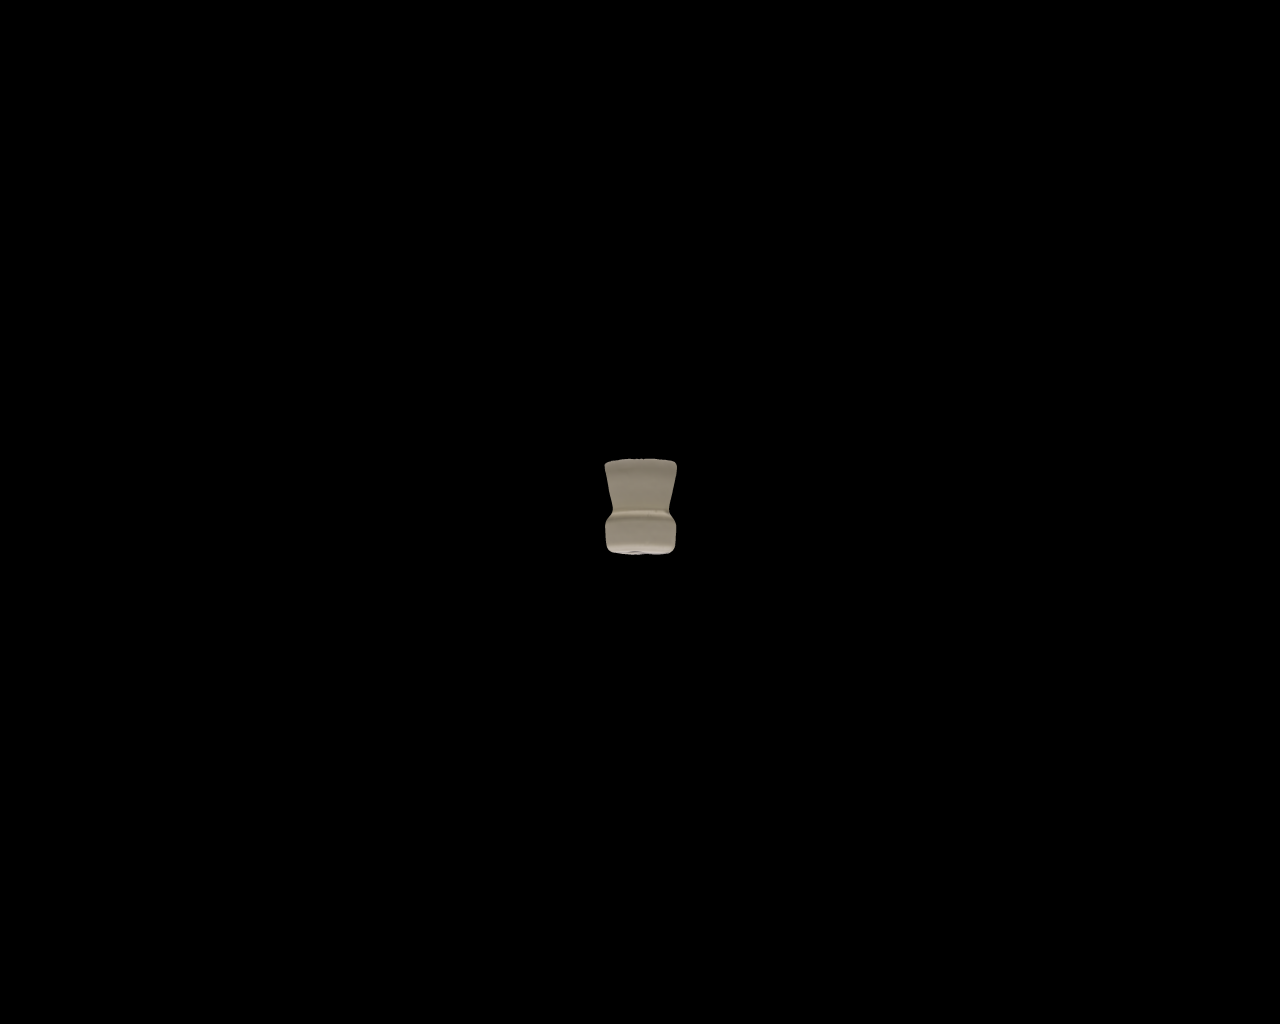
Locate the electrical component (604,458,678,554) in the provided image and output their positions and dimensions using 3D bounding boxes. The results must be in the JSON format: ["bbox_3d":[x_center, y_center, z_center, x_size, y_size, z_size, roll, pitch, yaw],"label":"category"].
[{"bbox_3d":[0.001,-0.003,0.650,0.045,0.055,0.045,0,-5,0],"label":"electrical component"}]
